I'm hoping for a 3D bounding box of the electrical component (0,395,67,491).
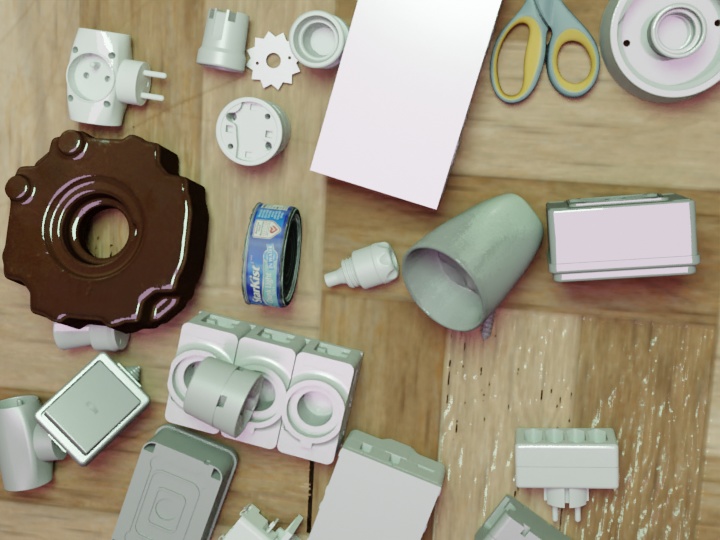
[{"bbox_3d":[-0.289,0.154,0.971,0.079,0.044,0.077,-6,98,10],"label":"electrical component"}]

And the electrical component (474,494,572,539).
[{"bbox_3d":[0.145,0.246,0.917,0.089,0.050,0.055,36,103,2],"label":"electrical component"}]

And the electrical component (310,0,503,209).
[{"bbox_3d":[0.041,-0.155,0.861,0.105,0.060,0.186,18,102,5],"label":"electrical component"}]

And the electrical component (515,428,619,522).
[{"bbox_3d":[0.173,0.175,0.903,0.083,0.047,0.075,-1,99,9],"label":"electrical component"}]

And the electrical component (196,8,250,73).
[{"bbox_3d":[-0.112,-0.190,0.890,0.040,0.040,0.046,11,95,7],"label":"electrical component"}]

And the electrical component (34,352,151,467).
[{"bbox_3d":[-0.227,0.116,0.934,0.061,0.061,0.096,46,72,-1],"label":"electrical component"}]

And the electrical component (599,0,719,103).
[{"bbox_3d":[0.241,-0.182,0.826,0.108,0.060,0.108,1,100,8],"label":"electrical component"}]

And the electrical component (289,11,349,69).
[{"bbox_3d":[-0.030,-0.185,0.869,0.045,0.055,0.045,1,100,8],"label":"electrical component"}]

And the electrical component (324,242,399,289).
[{"bbox_3d":[0.000,0.000,0.907,0.061,0.035,0.035,-18,96,13],"label":"electrical component"}]

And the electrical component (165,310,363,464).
[{"bbox_3d":[-0.083,0.100,0.922,0.150,0.061,0.089,14,101,6],"label":"electrical component"}]

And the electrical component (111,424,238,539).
[{"bbox_3d":[-0.163,0.202,0.954,0.078,0.057,0.113,21,102,5],"label":"electrical component"}]

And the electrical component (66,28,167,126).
[{"bbox_3d":[-0.202,-0.159,0.905,0.079,0.044,0.077,10,101,7],"label":"electrical component"}]

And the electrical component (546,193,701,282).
[{"bbox_3d":[0.200,-0.027,0.834,0.109,0.109,0.056,-4,96,9],"label":"electrical component"}]

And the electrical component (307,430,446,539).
[{"bbox_3d":[0.006,0.226,0.929,0.089,0.061,0.150,21,102,5],"label":"electrical component"}]

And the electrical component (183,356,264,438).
[{"bbox_3d":[-0.110,0.101,0.866,0.047,0.055,0.055,22,102,8],"label":"electrical component"}]

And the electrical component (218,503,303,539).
[{"bbox_3d":[-0.091,0.246,0.958,0.064,0.042,0.081,40,102,2],"label":"electrical component"}]

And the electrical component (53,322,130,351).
[{"bbox_3d":[-0.235,0.049,0.945,0.055,0.045,0.045,1,100,8],"label":"electrical component"}]

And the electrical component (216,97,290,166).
[{"bbox_3d":[-0.087,-0.116,0.894,0.055,0.047,0.055,1,100,8],"label":"electrical component"}]
